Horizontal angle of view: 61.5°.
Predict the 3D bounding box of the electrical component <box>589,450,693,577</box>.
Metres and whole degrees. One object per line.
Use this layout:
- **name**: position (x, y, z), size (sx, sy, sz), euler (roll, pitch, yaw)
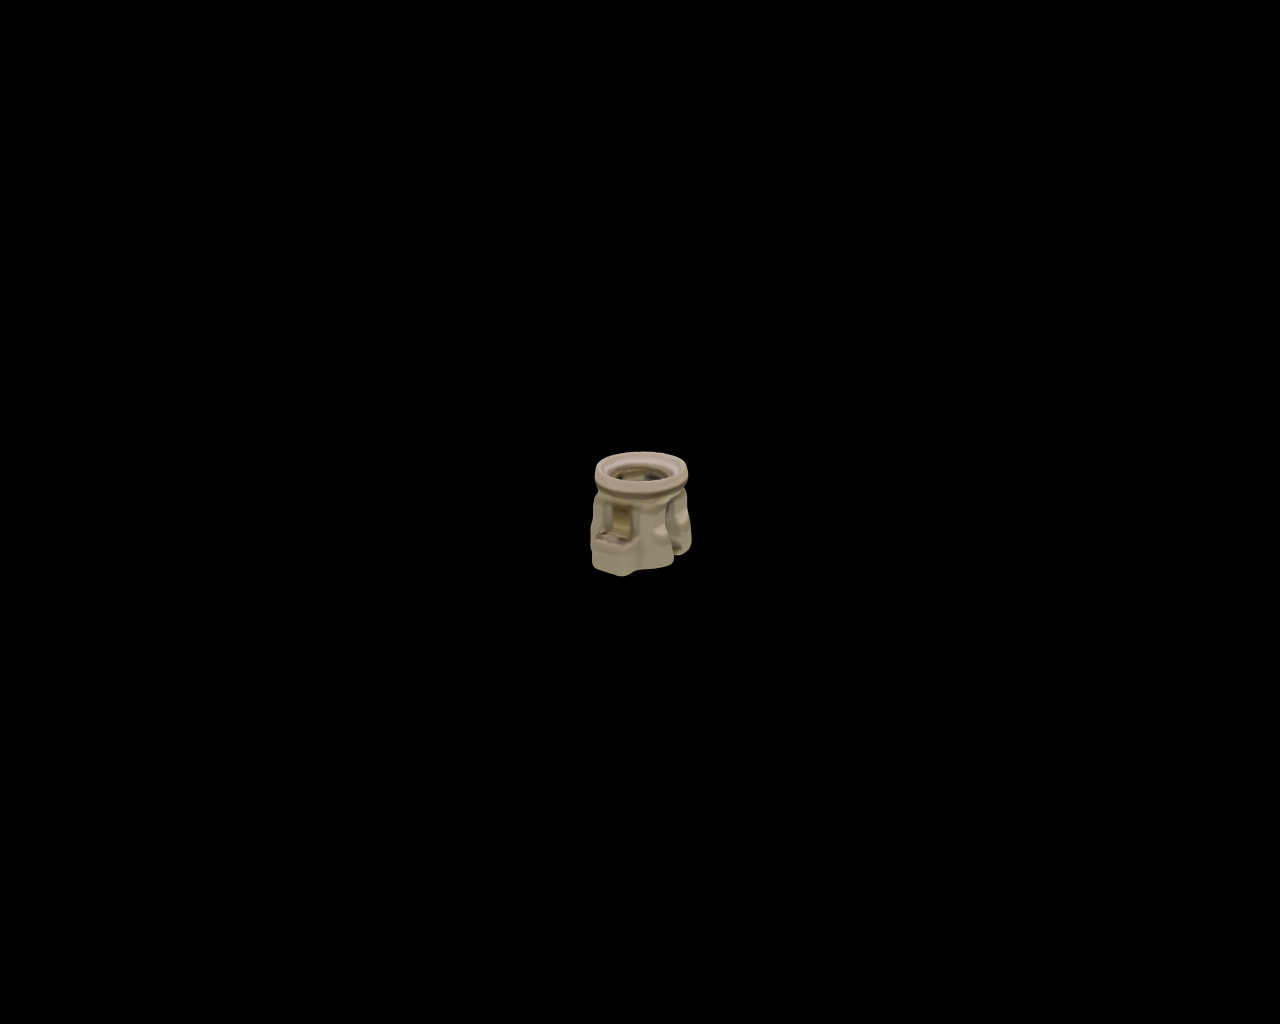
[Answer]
- **electrical component**: position (0.001, -0.003, 0.650), size (0.058, 0.056, 0.078), euler (13, 26, 29)
